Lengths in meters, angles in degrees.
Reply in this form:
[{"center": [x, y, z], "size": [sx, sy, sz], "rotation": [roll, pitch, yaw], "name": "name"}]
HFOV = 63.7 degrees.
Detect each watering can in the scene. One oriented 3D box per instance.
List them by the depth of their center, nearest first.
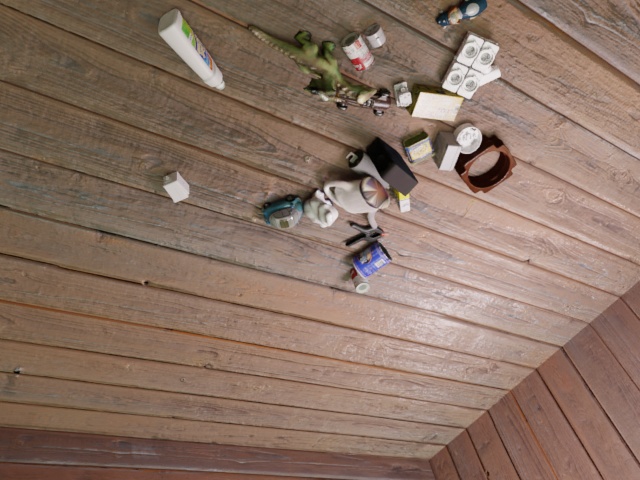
[{"center": [0.170, -0.142, 1.948], "size": [0.343, 0.106, 0.223], "rotation": [33, 154, -35], "name": "watering can"}]

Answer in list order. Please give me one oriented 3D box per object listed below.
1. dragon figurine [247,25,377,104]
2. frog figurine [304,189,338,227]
[{"center": [-0.018, -0.503, 1.526], "size": [0.409, 0.248, 0.119], "rotation": [11, 131, -26], "name": "dragon figurine"}, {"center": [0.006, -0.097, 1.931], "size": [0.122, 0.163, 0.134], "rotation": [-17, 133, 3], "name": "frog figurine"}]
